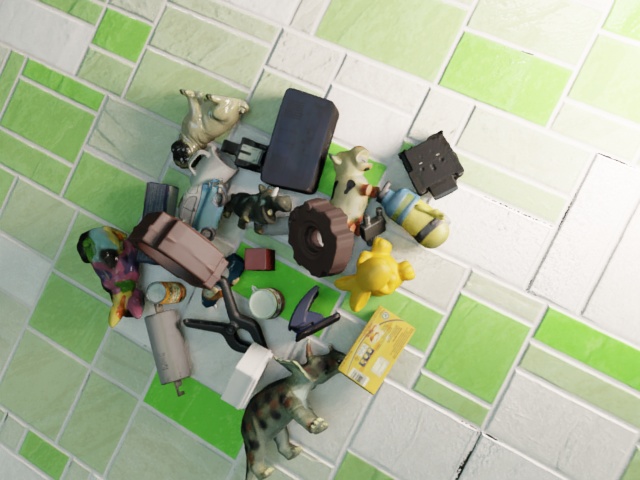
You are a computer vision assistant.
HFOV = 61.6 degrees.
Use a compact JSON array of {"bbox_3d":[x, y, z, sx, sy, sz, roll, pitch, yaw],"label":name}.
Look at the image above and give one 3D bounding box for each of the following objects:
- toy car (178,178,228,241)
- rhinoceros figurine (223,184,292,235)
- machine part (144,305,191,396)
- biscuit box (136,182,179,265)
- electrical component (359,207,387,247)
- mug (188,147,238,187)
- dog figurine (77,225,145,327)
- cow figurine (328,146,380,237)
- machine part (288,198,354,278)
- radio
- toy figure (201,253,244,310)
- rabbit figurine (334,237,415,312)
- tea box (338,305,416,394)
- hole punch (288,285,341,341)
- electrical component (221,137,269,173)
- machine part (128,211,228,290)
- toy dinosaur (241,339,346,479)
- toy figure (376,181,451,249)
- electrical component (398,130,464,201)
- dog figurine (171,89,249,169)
[{"bbox_3d":[-0.281,-0.073,1.263,0.103,0.109,0.161,14,116,-15],"label":"toy car"},{"bbox_3d":[-0.141,-0.075,1.247,0.191,0.073,0.112,4,61,45],"label":"rhinoceros figurine"},{"bbox_3d":[-0.370,0.259,1.305,0.079,0.079,0.243,-17,82,12],"label":"machine part"},{"bbox_3d":[-0.407,-0.039,1.342,0.063,0.059,0.202,8,88,13],"label":"biscuit box"},{"bbox_3d":[0.121,-0.028,1.212,0.063,0.093,0.021,-29,46,-17],"label":"electrical component"},{"bbox_3d":[-0.272,-0.164,1.296,0.107,0.109,0.081,-46,53,16],"label":"mug"},{"bbox_3d":[-0.496,0.095,1.301,0.108,0.191,0.219,-20,67,5],"label":"dog figurine"},{"bbox_3d":[0.065,-0.119,1.219,0.127,0.085,0.194,24,102,26],"label":"cow figurine"},{"bbox_3d":[-0.002,-0.004,1.198,0.180,0.056,0.179,17,114,45],"label":"machine part"},{"bbox_3d":[-0.045,-0.227,1.261,0.131,0.073,0.229,17,92,13],"label":"radio"},{"bbox_3d":[-0.241,0.101,1.297,0.154,0.057,0.064,-51,39,8],"label":"toy figure"},{"bbox_3d":[0.111,0.072,1.154,0.162,0.173,0.122,-34,84,5],"label":"rabbit figurine"},{"bbox_3d":[0.123,0.239,1.172,0.098,0.068,0.169,35,78,12],"label":"tea box"},{"bbox_3d":[-0.025,0.166,1.202,0.116,0.142,0.092,-30,82,-9],"label":"hole punch"},{"bbox_3d":[-0.178,-0.207,1.303,0.119,0.047,0.074,16,90,14],"label":"electrical component"},{"bbox_3d":[-0.323,0.023,1.228,0.201,0.201,0.087,40,70,-26],"label":"machine part"},{"bbox_3d":[-0.103,0.397,1.219,0.405,0.131,0.192,-45,64,13],"label":"toy dinosaur"},{"bbox_3d":[0.205,-0.054,1.186,0.180,0.082,0.089,33,106,9],"label":"toy figure"},{"bbox_3d":[0.252,-0.158,1.192,0.115,0.058,0.134,-29,80,12],"label":"electrical component"},{"bbox_3d":[-0.270,-0.260,1.315,0.173,0.121,0.190,12,104,17],"label":"dog figurine"}]
